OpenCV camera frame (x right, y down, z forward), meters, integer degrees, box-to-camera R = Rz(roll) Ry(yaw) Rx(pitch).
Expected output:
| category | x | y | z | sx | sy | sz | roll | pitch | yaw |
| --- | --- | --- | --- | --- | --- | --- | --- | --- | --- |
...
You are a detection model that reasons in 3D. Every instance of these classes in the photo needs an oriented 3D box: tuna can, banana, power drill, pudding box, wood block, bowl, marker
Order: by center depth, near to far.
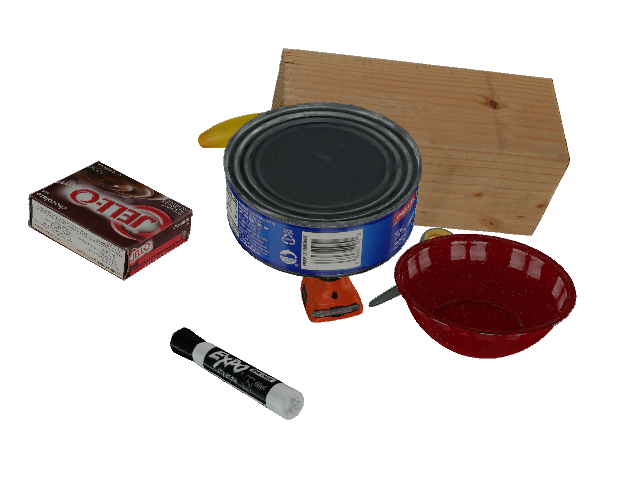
| category | x | y | z | sx | sy | sz | roll | pitch | yaw |
| --- | --- | --- | --- | --- | --- | --- | --- | --- | --- |
| tuna can | 0.001 | -0.023 | 0.469 | 0.086 | 0.034 | 0.086 | 1 | 42 | -1 |
| marker | -0.057 | 0.083 | 0.689 | 0.020 | 0.020 | 0.121 | 0 | 16 | -45 |
| wood block | 0.068 | -0.072 | 0.799 | 0.206 | 0.091 | 0.090 | 5 | -38 | -8 |
| pudding box | -0.183 | -0.019 | 0.930 | 0.114 | 0.039 | 0.089 | 25 | 33 | 21 |
| bowl | 0.144 | 0.057 | 0.960 | 0.162 | 0.055 | 0.162 | 3 | 32 | -2 |
| power drill | -0.005 | -0.025 | 1.077 | 0.057 | 0.187 | 0.184 | -11 | 20 | -3 |
| banana | -0.049 | -0.130 | 1.296 | 0.198 | 0.037 | 0.069 | 8 | 39 | 18 |

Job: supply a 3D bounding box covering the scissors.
| category | x | y | z | sx | sy | sz | roll | pitch | yaw |
| --- | --- | --- | --- | --- | --- | --- | --- | --- | --- |
| scissors | 0.109 | 0.027 | 1.207 | 0.201 | 0.016 | 0.096 | -11 | 41 | -34 |
